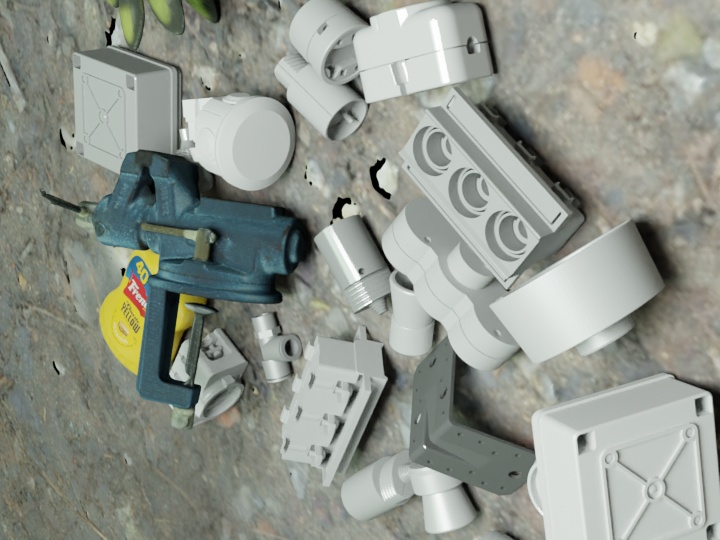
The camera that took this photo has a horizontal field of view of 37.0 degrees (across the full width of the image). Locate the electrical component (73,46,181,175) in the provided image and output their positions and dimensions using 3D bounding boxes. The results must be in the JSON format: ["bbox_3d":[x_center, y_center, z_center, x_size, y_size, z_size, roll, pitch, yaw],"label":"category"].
[{"bbox_3d":[-0.228,-0.154,1.051,0.109,0.056,0.108,25,121,38],"label":"electrical component"}]

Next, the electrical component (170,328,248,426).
[{"bbox_3d":[-0.154,0.112,1.079,0.055,0.050,0.089,48,133,22],"label":"electrical component"}]

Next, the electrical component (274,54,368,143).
[{"bbox_3d":[-0.036,-0.145,0.869,0.081,0.043,0.043,46,132,23],"label":"electrical component"}]

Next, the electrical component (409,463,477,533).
[{"bbox_3d":[0.068,0.182,0.883,0.045,0.045,0.055,-15,93,47],"label":"electrical component"}]

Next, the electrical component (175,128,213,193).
[{"bbox_3d":[-0.160,-0.103,1.017,0.035,0.035,0.061,-1,101,46],"label":"electrical component"}]

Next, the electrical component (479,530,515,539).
[{"bbox_3d":[0.114,0.239,0.851,0.047,0.055,0.055,31,125,39],"label":"electrical component"}]

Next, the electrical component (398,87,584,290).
[{"bbox_3d":[0.094,-0.060,0.753,0.121,0.063,0.078,51,134,19],"label":"electrical component"}]

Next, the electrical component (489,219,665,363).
[{"bbox_3d":[0.146,0.021,0.701,0.108,0.108,0.060,-36,84,46],"label":"electrical component"}]

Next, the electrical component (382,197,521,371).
[{"bbox_3d":[0.080,0.000,0.798,0.138,0.052,0.073,54,135,16],"label":"electrical component"}]

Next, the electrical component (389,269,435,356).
[{"bbox_3d":[0.043,0.035,0.857,0.044,0.044,0.065,30,129,35],"label":"electrical component"}]

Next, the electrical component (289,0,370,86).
[{"bbox_3d":[-0.022,-0.179,0.834,0.047,0.055,0.055,48,133,27],"label":"electrical component"}]

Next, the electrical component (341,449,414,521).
[{"bbox_3d":[0.023,0.185,0.930,0.081,0.043,0.043,-39,76,46],"label":"electrical component"}]

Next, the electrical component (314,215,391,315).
[{"bbox_3d":[0.000,0.000,0.886,0.043,0.043,0.081,-38,77,46],"label":"electrical component"}]

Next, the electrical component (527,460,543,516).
[{"bbox_3d":[0.157,0.149,0.770,0.058,0.057,0.078,29,123,36],"label":"electrical component"}]

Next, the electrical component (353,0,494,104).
[{"bbox_3d":[0.044,-0.159,0.775,0.095,0.054,0.059,-4,102,46],"label":"electrical component"}]

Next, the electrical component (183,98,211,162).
[{"bbox_3d":[-0.131,-0.127,0.972,0.066,0.048,0.055,5,100,45],"label":"electrical component"}]

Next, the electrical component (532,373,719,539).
[{"bbox_3d":[0.176,0.135,0.703,0.056,0.109,0.108,-159,58,-67],"label":"electrical component"}]

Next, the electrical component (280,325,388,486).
[{"bbox_3d":[-0.026,0.116,0.932,0.078,0.063,0.121,-95,21,-51],"label":"electrical component"}]

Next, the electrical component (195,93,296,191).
[{"bbox_3d":[-0.099,-0.112,0.920,0.051,0.080,0.080,24,121,44],"label":"electrical component"}]
